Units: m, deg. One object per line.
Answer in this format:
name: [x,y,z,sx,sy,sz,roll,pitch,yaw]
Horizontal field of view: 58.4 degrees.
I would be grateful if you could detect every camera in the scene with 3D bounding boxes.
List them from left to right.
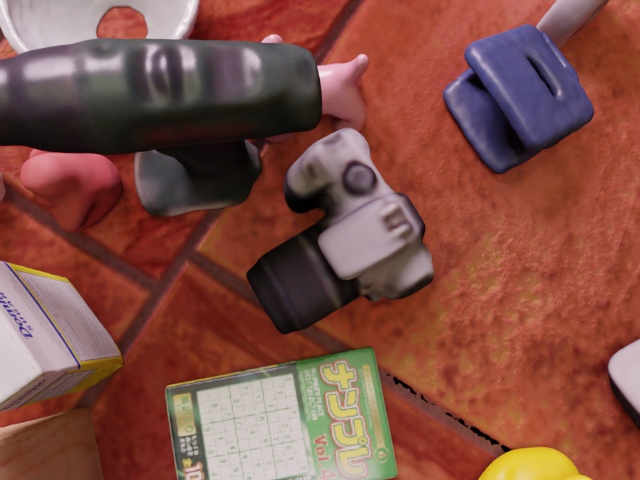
camera: [0.004,0.002,0.456,0.137,0.101,0.143,-31,84,-6]

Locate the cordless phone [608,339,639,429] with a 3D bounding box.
cordless phone: [0.317,0.105,0.410,0.147,0.185,0.094,-25,83,-5]

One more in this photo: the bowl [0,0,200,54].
bowl: [-0.180,-0.200,0.493,0.167,0.074,0.167,0,81,-2]

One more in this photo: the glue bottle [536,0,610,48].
glue bottle: [0.237,-0.223,0.462,0.037,0.173,0.078,43,82,5]

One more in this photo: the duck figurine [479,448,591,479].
duck figurine: [0.167,0.210,0.439,0.104,0.086,0.077,-30,84,-6]

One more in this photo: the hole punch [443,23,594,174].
hole punch: [0.173,-0.129,0.487,0.101,0.091,0.108,-32,84,-6]

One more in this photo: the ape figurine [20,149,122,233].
ape figurine: [-0.206,-0.047,0.460,0.076,0.092,0.078,-5,82,-3]

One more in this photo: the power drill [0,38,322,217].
power drill: [-0.114,-0.075,0.409,0.229,0.208,0.075,-11,82,-4]

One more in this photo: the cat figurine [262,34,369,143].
cat figurine: [-0.021,-0.127,0.466,0.128,0.117,0.067,-10,82,-3]

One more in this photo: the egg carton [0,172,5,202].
egg carton: [-0.322,-0.006,0.461,0.107,0.069,0.150,10,81,0]
